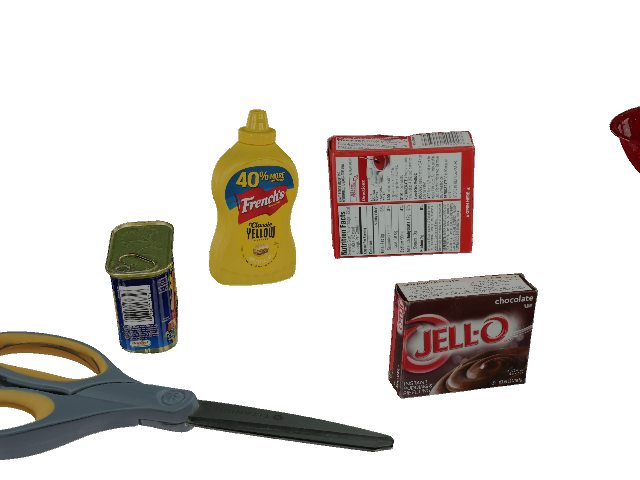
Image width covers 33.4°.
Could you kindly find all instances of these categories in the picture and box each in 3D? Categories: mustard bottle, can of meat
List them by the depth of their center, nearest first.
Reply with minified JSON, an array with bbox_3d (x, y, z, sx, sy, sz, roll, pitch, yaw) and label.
[{"bbox_3d":[-0.157,0.042,0.961,0.057,0.084,0.102,-4,27,-4],"label":"can of meat"},{"bbox_3d":[-0.072,-0.048,1.175,0.096,0.192,0.058,-4,19,-21],"label":"mustard bottle"}]

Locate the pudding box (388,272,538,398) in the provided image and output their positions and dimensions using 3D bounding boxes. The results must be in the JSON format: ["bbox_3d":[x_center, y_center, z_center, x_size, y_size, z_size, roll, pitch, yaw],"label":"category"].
[{"bbox_3d":[0.114,0.076,0.865,0.113,0.090,0.039,-6,29,-15],"label":"pudding box"}]

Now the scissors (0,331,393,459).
[{"bbox_3d":[-0.079,0.079,0.453,0.202,0.016,0.096,14,28,25],"label":"scissors"}]

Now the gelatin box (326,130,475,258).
[{"bbox_3d":[0.050,-0.028,0.663,0.089,0.073,0.030,-2,27,2],"label":"gelatin box"}]

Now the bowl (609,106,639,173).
[{"bbox_3d":[0.346,-0.082,0.971,0.162,0.055,0.162,-5,22,2],"label":"bowl"}]
